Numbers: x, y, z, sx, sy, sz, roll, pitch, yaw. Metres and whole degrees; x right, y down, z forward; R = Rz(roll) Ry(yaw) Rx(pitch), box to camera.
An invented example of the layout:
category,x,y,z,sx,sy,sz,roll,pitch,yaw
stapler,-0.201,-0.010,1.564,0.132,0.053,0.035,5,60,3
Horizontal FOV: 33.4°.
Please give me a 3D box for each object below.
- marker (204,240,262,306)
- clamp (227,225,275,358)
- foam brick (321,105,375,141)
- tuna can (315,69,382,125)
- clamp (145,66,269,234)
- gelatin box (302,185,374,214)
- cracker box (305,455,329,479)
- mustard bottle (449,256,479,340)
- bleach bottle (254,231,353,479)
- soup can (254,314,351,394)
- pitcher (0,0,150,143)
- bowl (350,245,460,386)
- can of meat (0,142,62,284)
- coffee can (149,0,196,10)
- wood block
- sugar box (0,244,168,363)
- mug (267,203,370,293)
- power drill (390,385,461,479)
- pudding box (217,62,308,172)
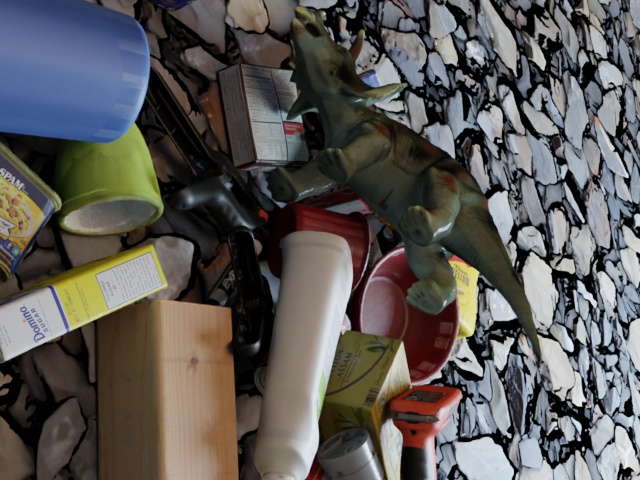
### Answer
category,x,y,z,sx,sy,sz,roll,pitch,yaw
marker,-0.092,0.043,1.074,0.020,0.020,0.121,55,43,-23
clamp,-0.064,0.054,1.021,0.171,0.039,0.120,79,12,-82
foam brick,0.049,-0.109,1.242,0.078,0.051,0.052,57,42,-16
tuna can,0.031,-0.167,1.237,0.086,0.086,0.034,-36,105,-49
clamp,-0.111,-0.069,1.041,0.209,0.036,0.164,40,27,-61
gelatin box,0.025,-0.060,1.191,0.030,0.089,0.073,42,49,-37
cracker box,0.004,0.341,1.053,0.213,0.072,0.164,56,41,-21
mustard bottle,0.165,0.024,1.358,0.096,0.058,0.191,32,54,-30
bleach bottle,-0.020,0.120,0.988,0.102,0.068,0.250,81,17,-53
soup can,-0.019,0.116,1.102,0.068,0.069,0.102,54,44,-24
pitcher,-0.262,-0.151,0.817,0.242,0.145,0.149,8,77,-38
bowl,0.087,0.087,1.232,0.161,0.055,0.162,2,86,-39
can of meat,-0.270,-0.025,0.852,0.102,0.058,0.084,47,49,-30
coffee can,-0.113,-0.300,1.060,0.102,0.141,0.103,19,64,-46
wood block,-0.133,0.163,0.931,0.090,0.090,0.206,11,70,-47
sugar box,-0.218,0.054,0.861,0.175,0.094,0.048,-23,95,-51
mug,-0.007,0.001,1.135,0.081,0.093,0.117,12,26,-24
power drill,0.111,0.247,1.092,0.184,0.057,0.188,-6,96,-71
pudding box,-0.061,-0.131,1.153,0.089,0.039,0.113,-2,78,-50
